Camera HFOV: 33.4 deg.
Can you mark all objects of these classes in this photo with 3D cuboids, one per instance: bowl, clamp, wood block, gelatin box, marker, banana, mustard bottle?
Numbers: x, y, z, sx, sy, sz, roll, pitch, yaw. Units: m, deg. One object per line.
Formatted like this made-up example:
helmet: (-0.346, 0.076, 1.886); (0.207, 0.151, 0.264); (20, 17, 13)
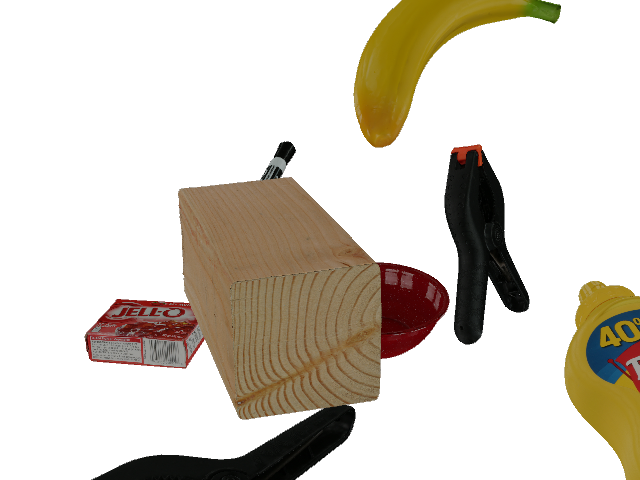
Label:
bowl: (0.062, 0.085, 1.190); (0.162, 0.055, 0.162); (-1, 27, 0)
clamp: (0.138, 0.005, 0.940); (0.039, 0.171, 0.120); (-10, 15, 31)
clamp: (-0.046, 0.138, 0.572); (0.209, 0.036, 0.165); (-1, 19, -13)
wood block: (-0.034, 0.029, 0.714); (0.090, 0.090, 0.206); (-6, 19, -14)
gelatin box: (-0.146, 0.078, 0.915); (0.089, 0.030, 0.073); (3, 21, 11)
marker: (-0.054, -0.059, 1.093); (0.020, 0.121, 0.020); (16, -39, 13)
banana: (0.071, -0.122, 0.642); (0.070, 0.037, 0.197); (33, 51, 24)
mustard bottle: (0.194, 0.085, 0.605); (0.096, 0.058, 0.192); (-10, 35, -8)
